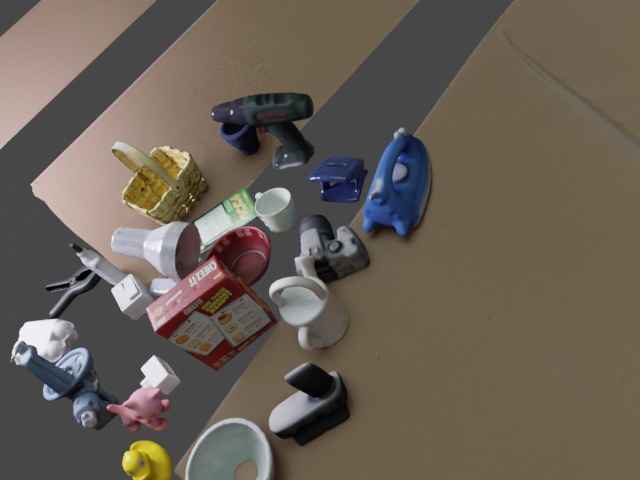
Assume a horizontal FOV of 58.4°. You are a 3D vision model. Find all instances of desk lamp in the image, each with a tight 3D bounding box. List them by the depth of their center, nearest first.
[{"bbox_3d":[-0.331,0.042,1.234,0.202,0.214,0.118,0,59,25],"label":"desk lamp"}]

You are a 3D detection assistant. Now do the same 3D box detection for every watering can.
[{"bbox_3d":[-0.027,0.112,1.059,0.101,0.195,0.172,-29,52,6],"label":"watering can"}]

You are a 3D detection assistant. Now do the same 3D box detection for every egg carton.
[{"bbox_3d":[-0.644,0.242,1.343,0.150,0.070,0.107,-9,56,20],"label":"egg carton"}]

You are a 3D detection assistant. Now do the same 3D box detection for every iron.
[{"bbox_3d":[0.157,-0.141,1.171,0.118,0.142,0.258,6,62,28],"label":"iron"}]

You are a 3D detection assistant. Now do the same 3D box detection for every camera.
[{"bbox_3d":[0.011,0.004,1.171,0.143,0.101,0.136,-22,53,11],"label":"camera"}]

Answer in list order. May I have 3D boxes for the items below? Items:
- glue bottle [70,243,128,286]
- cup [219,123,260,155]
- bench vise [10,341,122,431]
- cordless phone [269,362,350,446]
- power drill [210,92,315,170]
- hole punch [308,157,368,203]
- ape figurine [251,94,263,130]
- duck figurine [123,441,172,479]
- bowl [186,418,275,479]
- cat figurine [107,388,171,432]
[{"bbox_3d":[-0.520,0.055,1.340,0.077,0.174,0.037,16,67,32],"label":"glue bottle"},{"bbox_3d":[-0.181,-0.269,1.443,0.117,0.095,0.091,-31,51,4],"label":"cup"},{"bbox_3d":[-0.504,0.280,1.156,0.206,0.220,0.121,21,70,34],"label":"bench vise"},{"bbox_3d":[-0.038,0.265,0.969,0.147,0.186,0.094,-35,51,1],"label":"cordless phone"},{"bbox_3d":[-0.109,-0.257,1.328,0.229,0.209,0.075,-12,55,18],"label":"power drill"},{"bbox_3d":[0.039,-0.145,1.261,0.108,0.091,0.101,4,61,27],"label":"hole punch"},{"bbox_3d":[-0.155,-0.337,1.477,0.078,0.092,0.076,-34,51,1],"label":"ape figurine"},{"bbox_3d":[-0.334,0.418,1.073,0.077,0.086,0.104,-43,52,-6],"label":"duck figurine"},{"bbox_3d":[-0.144,0.403,1.000,0.167,0.075,0.167,-12,55,18],"label":"bowl"},{"bbox_3d":[-0.353,0.328,1.120,0.127,0.118,0.067,-10,56,19],"label":"cat figurine"}]
